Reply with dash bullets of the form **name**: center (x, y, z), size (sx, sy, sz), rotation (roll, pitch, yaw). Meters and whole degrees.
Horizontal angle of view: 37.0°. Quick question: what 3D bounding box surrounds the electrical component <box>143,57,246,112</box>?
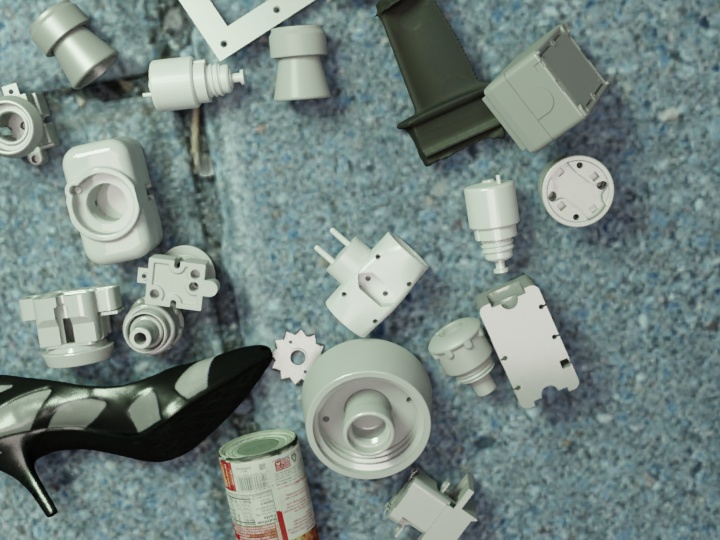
- **electrical component**: center (-0.129, -0.147, 0.841), size (0.078, 0.040, 0.040), rotation (-6, 99, 3)

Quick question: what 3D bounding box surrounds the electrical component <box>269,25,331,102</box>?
- **electrical component**: center (-0.047, -0.160, 0.834), size (0.045, 0.045, 0.055), rotation (-4, 99, 2)

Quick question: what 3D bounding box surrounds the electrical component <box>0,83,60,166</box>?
- **electrical component**: center (-0.268, -0.113, 0.843), size (0.048, 0.055, 0.066), rotation (-16, 99, 4)

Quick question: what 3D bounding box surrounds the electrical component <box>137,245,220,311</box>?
- **electrical component**: center (-0.143, 0.006, 0.860), size (0.066, 0.055, 0.048), rotation (8, 100, 0)

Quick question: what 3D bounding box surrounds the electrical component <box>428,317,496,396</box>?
- **electrical component**: center (0.088, 0.073, 0.871), size (0.048, 0.048, 0.062), rotation (-30, 104, 6)

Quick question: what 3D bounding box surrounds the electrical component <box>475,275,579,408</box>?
- **electrical component**: center (0.132, 0.055, 0.860), size (0.050, 0.055, 0.089), rotation (-24, 98, 6)

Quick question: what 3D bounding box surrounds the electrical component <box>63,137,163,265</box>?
- **electrical component**: center (-0.195, -0.055, 0.849), size (0.054, 0.059, 0.095), rotation (-12, 99, 4)

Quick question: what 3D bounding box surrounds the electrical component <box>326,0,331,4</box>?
- **electrical component**: center (0.005, -0.232, 0.822), size (0.078, 0.040, 0.040), rotation (-35, 97, 7)

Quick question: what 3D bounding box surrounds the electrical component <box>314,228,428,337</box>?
- **electrical component**: center (0.000, 0.000, 0.860), size (0.079, 0.043, 0.077), rotation (41, 98, -6)

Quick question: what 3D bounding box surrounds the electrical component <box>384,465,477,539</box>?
- **electrical component**: center (0.058, 0.200, 0.894), size (0.064, 0.042, 0.081), rotation (35, 99, -3)

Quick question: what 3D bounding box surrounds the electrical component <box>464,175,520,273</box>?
- **electrical component**: center (0.107, -0.037, 0.853), size (0.040, 0.040, 0.078), rotation (-9, 100, 3)

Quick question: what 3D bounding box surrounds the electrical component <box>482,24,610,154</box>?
- **electrical component**: center (0.141, -0.138, 0.815), size (0.061, 0.096, 0.061), rotation (-34, 98, 35)

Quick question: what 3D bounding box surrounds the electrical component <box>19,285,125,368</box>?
- **electrical component**: center (-0.230, 0.046, 0.869), size (0.078, 0.058, 0.057), rotation (-7, 97, 3)

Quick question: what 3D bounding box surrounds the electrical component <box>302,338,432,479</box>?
- **electrical component**: center (0.006, 0.116, 0.860), size (0.108, 0.060, 0.108), rotation (0, 113, -1)

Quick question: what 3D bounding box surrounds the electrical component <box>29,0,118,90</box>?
- **electrical component**: center (-0.223, -0.175, 0.837), size (0.045, 0.045, 0.055), rotation (-40, 96, 7)

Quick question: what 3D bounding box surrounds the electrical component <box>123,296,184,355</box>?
- **electrical component**: center (-0.170, 0.048, 0.864), size (0.048, 0.062, 0.048), rotation (0, 100, 2)

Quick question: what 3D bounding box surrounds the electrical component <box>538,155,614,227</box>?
- **electrical component**: center (0.167, -0.064, 0.843), size (0.055, 0.047, 0.055), rotation (0, 100, 2)
